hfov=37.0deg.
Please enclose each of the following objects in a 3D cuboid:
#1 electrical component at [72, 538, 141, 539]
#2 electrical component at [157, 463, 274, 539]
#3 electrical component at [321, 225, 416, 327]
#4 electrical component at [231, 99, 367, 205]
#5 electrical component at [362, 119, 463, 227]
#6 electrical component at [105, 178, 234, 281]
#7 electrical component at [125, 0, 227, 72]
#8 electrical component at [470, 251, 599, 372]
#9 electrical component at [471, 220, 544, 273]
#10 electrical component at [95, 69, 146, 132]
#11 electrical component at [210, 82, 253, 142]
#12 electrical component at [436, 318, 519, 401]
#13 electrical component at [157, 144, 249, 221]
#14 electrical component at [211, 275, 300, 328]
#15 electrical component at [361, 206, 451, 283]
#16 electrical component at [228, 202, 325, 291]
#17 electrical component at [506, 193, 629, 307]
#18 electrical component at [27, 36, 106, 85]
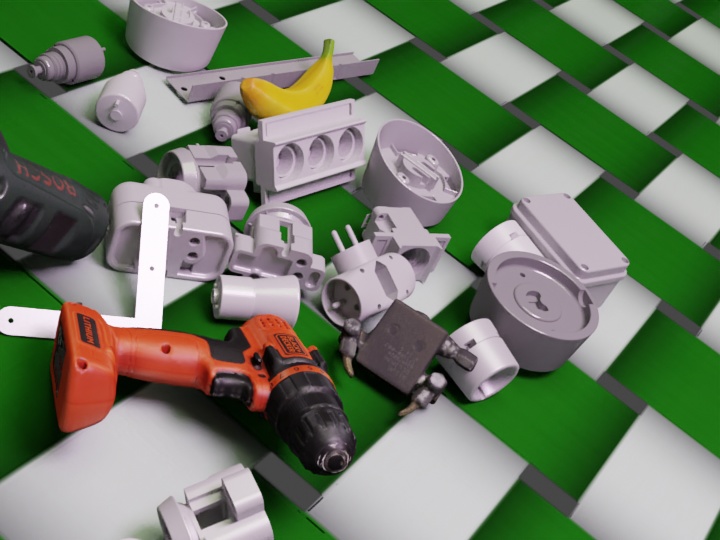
[{"bbox_3d":[-0.133,0.192,0.608,0.095,0.059,0.053,16,38,-14],"label":"electrical component"},{"bbox_3d":[-0.090,0.160,0.664,0.057,0.078,0.058,-20,55,-18],"label":"electrical component"},{"bbox_3d":[0.000,0.000,0.910,0.077,0.043,0.079,-25,89,-48],"label":"electrical component"},{"bbox_3d":[-0.057,-0.112,1.001,0.063,0.078,0.121,17,26,38],"label":"electrical component"},{"bbox_3d":[0.052,-0.092,1.048,0.099,0.064,0.099,17,39,-14],"label":"electrical component"},{"bbox_3d":[-0.155,-0.034,0.864,0.095,0.053,0.059,8,41,-24],"label":"electrical component"},{"bbox_3d":[-0.187,-0.247,1.086,0.099,0.064,0.099,16,39,-14],"label":"electrical component"},{"bbox_3d":[0.149,0.042,0.952,0.108,0.060,0.108,16,39,-14],"label":"electrical component"},{"bbox_3d":[0.141,-0.011,1.016,0.055,0.055,0.047,-16,58,-42],"label":"electrical component"},{"bbox_3d":[-0.216,-0.160,0.986,0.040,0.040,0.078,19,38,-11],"label":"electrical component"},{"bbox_3d":[-0.124,-0.148,1.028,0.040,0.040,0.078,21,38,-8],"label":"electrical component"},{"bbox_3d":[0.098,0.075,0.889,0.055,0.055,0.047,-11,55,-39],"label":"electrical component"},{"bbox_3d":[-0.137,-0.075,0.921,0.057,0.058,0.078,-2,45,-36],"label":"electrical component"},{"bbox_3d":[-0.085,0.023,0.851,0.065,0.044,0.044,5,42,-19],"label":"electrical component"},{"bbox_3d":[0.035,-0.024,0.978,0.081,0.042,0.063,1,41,-31],"label":"electrical component"},{"bbox_3d":[-0.069,-0.019,0.896,0.078,0.058,0.057,14,42,-17],"label":"electrical component"},{"bbox_3d":[0.198,-0.018,1.055,0.078,0.057,0.113,-8,49,-37],"label":"electrical component"},{"bbox_3d":[-0.271,-0.190,0.988,0.040,0.040,0.078,40,39,16],"label":"electrical component"}]
